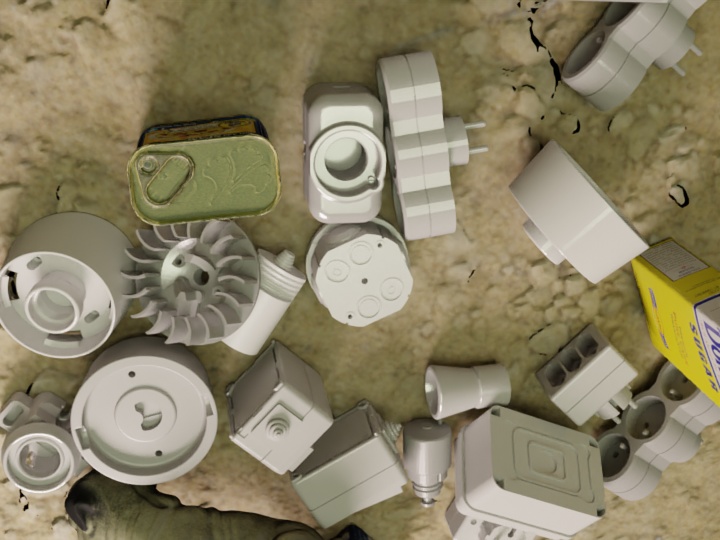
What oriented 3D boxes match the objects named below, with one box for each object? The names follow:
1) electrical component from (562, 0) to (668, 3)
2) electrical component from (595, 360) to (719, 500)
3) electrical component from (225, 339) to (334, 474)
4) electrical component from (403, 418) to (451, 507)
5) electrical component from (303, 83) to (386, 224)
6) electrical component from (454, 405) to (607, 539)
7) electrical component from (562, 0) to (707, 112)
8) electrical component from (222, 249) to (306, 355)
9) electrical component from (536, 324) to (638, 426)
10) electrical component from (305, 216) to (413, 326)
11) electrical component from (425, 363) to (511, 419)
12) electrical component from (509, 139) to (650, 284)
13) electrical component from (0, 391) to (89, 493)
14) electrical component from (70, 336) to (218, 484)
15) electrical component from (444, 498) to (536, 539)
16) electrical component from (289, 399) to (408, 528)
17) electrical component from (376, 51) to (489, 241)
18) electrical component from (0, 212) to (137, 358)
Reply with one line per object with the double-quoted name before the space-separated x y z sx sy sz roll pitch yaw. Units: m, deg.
"electrical component" 0.122 -0.238 0.720 0.186 0.060 0.105 2 99 3
"electrical component" 0.263 0.139 0.911 0.074 0.052 0.138 33 103 -31
"electrical component" -0.060 0.110 0.827 0.061 0.096 0.061 40 99 -20
"electrical component" 0.056 0.160 0.893 0.040 0.040 0.078 -4 110 -7
"electrical component" -0.012 -0.084 0.785 0.054 0.059 0.095 -2 110 -8
"electrical component" 0.137 0.167 0.877 0.113 0.078 0.057 20 139 -21
"electrical component" 0.221 -0.173 0.792 0.074 0.052 0.138 35 101 -18
"electrical component" -0.075 0.020 0.822 0.043 0.043 0.081 30 103 -17
"electrical component" 0.198 0.097 0.889 0.066 0.047 0.077 -44 110 9
"electrical component" 0.000 0.000 0.822 0.080 0.051 0.080 -3 110 -8
"electrical component" 0.090 0.096 0.876 0.065 0.044 0.044 -5 110 -12
"electrical component" 0.157 -0.038 0.804 0.060 0.108 0.108 -42 110 14
"electrical component" -0.244 0.135 0.830 0.078 0.057 0.058 40 99 -19
"electrical component" -0.165 0.103 0.829 0.108 0.060 0.108 -3 110 -8
"electrical component" 0.117 0.220 0.904 0.066 0.076 0.047 25 104 -16
"electrical component" -0.004 0.156 0.871 0.096 0.061 0.061 -30 111 3
"electrical component" 0.059 -0.093 0.796 0.074 0.052 0.138 -10 110 -5
"electrical component" -0.219 0.013 0.799 0.099 0.064 0.099 1 118 3
